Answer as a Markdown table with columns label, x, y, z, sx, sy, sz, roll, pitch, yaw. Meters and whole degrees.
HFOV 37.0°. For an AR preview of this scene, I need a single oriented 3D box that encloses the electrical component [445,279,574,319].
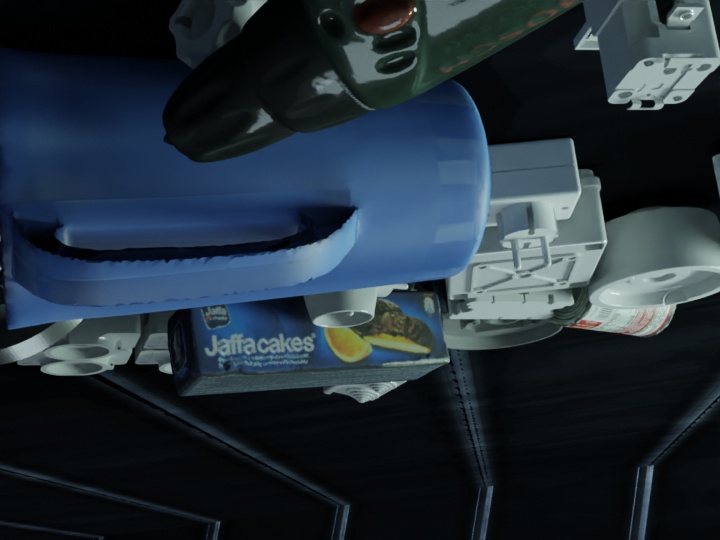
| label | x | y | z | sx | sy | sz | roll | pitch | yaw |
| --- | --- | --- | --- | --- | --- | --- | --- | --- | --- |
| electrical component | 0.117 | 0.006 | 0.855 | 0.089 | 0.055 | 0.050 | 1 | 161 | -18 |

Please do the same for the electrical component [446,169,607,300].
| label | x | y | z | sx | sy | sz | roll | pitch | yaw |
| --- | --- | --- | --- | --- | --- | --- | --- | --- | --- |
| electrical component | 0.113 | -0.022 | 0.765 | 0.109 | 0.056 | 0.108 | -6 | 162 | 2 |

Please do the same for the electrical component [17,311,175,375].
| label | x | y | z | sx | sy | sz | roll | pitch | yaw |
| --- | --- | --- | --- | --- | --- | --- | --- | --- | --- |
| electrical component | -0.184 | 0.045 | 0.889 | 0.186 | 0.060 | 0.105 | 1 | 161 | -19 |

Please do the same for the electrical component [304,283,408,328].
| label | x | y | z | sx | sy | sz | roll | pitch | yaw |
| --- | --- | --- | --- | --- | --- | --- | --- | --- | --- |
| electrical component | 0.000 | 0.000 | 0.770 | 0.079 | 0.077 | 0.044 | 6 | 159 | -31 |

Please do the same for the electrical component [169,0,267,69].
| label | x | y | z | sx | sy | sz | roll | pitch | yaw |
| --- | --- | --- | --- | --- | --- | --- | --- | --- | --- |
| electrical component | -0.051 | -0.104 | 0.486 | 0.043 | 0.043 | 0.062 | -17 | 160 | 34 |

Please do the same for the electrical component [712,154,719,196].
| label | x | y | z | sx | sy | sz | roll | pitch | yaw |
| --- | --- | --- | --- | --- | --- | --- | --- | --- | --- |
| electrical component | 0.306 | -0.047 | 0.732 | 0.089 | 0.061 | 0.150 | -15 | 160 | 29 |

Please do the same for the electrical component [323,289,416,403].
| label | x | y | z | sx | sy | sz | roll | pitch | yaw |
| --- | --- | --- | --- | --- | --- | --- | --- | --- | --- |
| electrical component | 0.010 | 0.061 | 0.934 | 0.048 | 0.099 | 0.100 | 15 | 157 | -16 |

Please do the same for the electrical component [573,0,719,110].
| label | x | y | z | sx | sy | sz | roll | pitch | yaw |
| --- | --- | --- | --- | --- | --- | --- | --- | --- | --- |
| electrical component | 0.131 | -0.110 | 0.483 | 0.042 | 0.063 | 0.081 | -1 | 162 | -9 |

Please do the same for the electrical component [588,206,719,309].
| label | x | y | z | sx | sy | sz | roll | pitch | yaw |
| --- | --- | --- | --- | --- | --- | --- | --- | --- | --- |
| electrical component | 0.224 | -0.014 | 0.816 | 0.108 | 0.060 | 0.108 | -5 | 162 | -1 |

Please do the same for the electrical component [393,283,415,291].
| label | x | y | z | sx | sy | sz | roll | pitch | yaw |
| --- | --- | --- | --- | --- | --- | --- | --- | --- | --- |
| electrical component | 0.015 | 0.005 | 0.856 | 0.046 | 0.040 | 0.040 | -10 | 163 | 36 |

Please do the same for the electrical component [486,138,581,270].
| label | x | y | z | sx | sy | sz | roll | pitch | yaw |
| --- | --- | --- | --- | --- | --- | --- | --- | --- | --- |
| electrical component | 0.105 | -0.037 | 0.682 | 0.066 | 0.076 | 0.047 | -5 | 163 | 0 |
